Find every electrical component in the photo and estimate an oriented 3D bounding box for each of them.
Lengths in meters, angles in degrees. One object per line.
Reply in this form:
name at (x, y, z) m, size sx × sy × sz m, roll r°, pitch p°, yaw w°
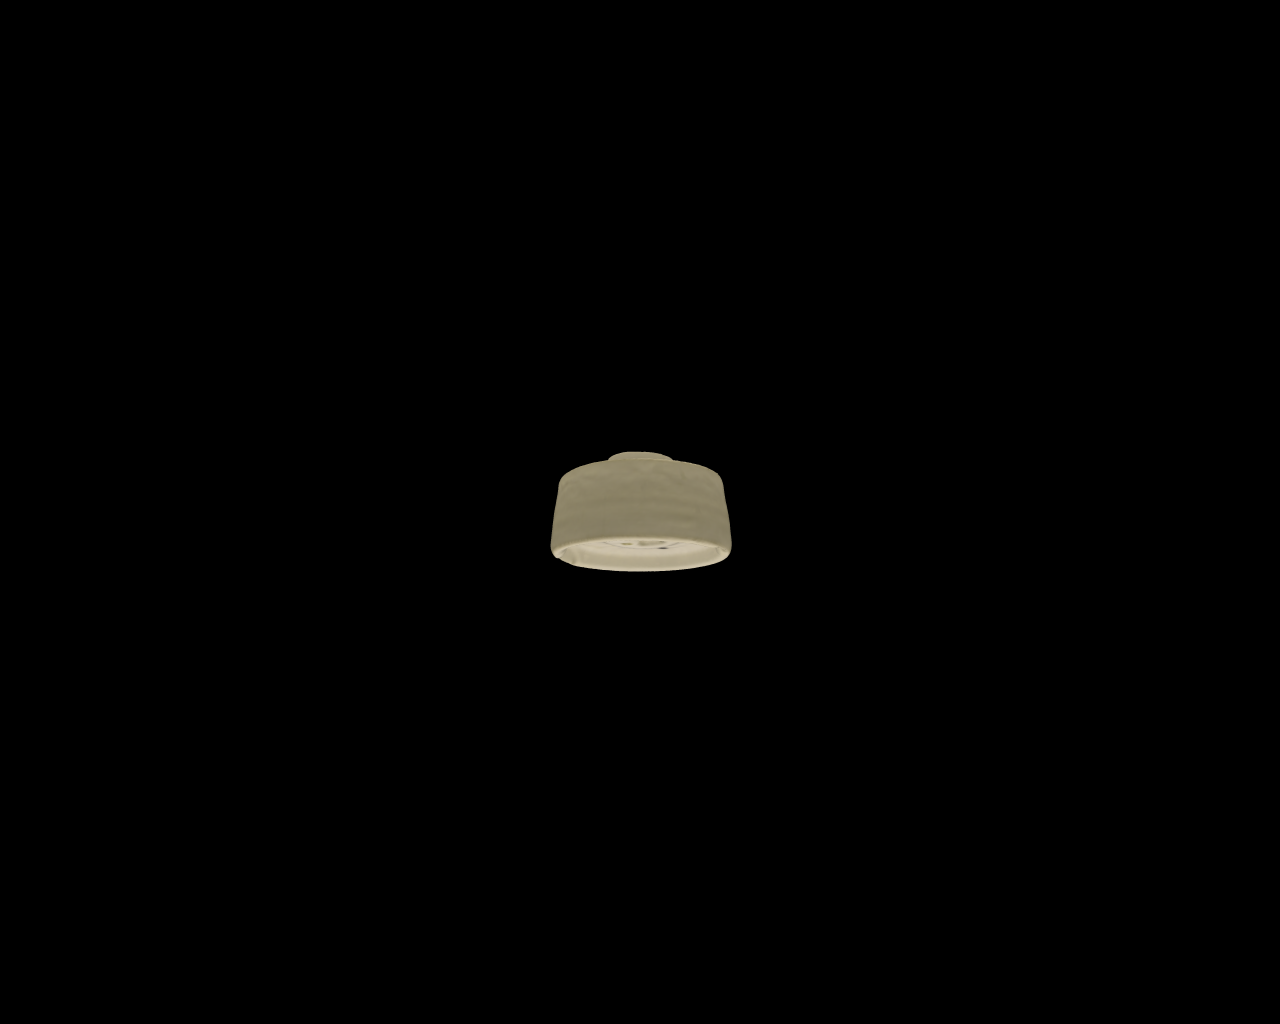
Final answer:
electrical component at (0.001, -0.003, 0.650) m, size 0.108 × 0.060 × 0.108 m, roll 0°, pitch -13°, yaw 0°
